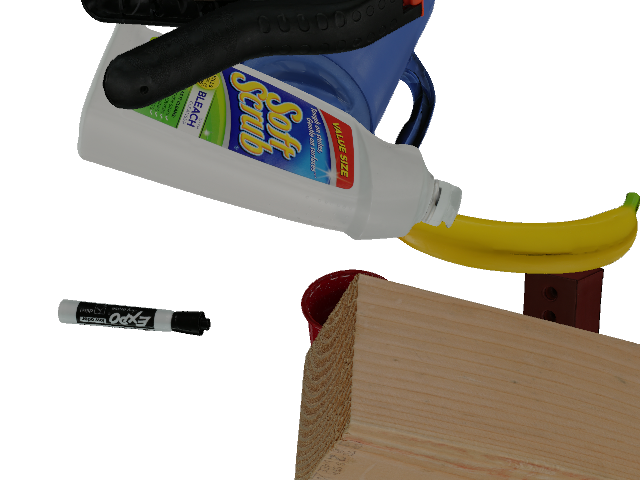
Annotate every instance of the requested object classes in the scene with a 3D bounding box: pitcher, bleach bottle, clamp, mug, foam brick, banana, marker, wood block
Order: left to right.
[{"bbox_3d":[-0.145,0.060,0.833,0.121,0.020,0.020,4,1,11],"label":"marker"},{"bbox_3d":[-0.030,-0.103,0.503,0.171,0.039,0.120,-8,42,-3],"label":"clamp"},{"bbox_3d":[-0.027,-0.065,0.713,0.250,0.102,0.068,17,-33,-6],"label":"bleach bottle"},{"bbox_3d":[0.032,-0.174,0.993,0.145,0.149,0.242,2,40,27],"label":"pitcher"},{"bbox_3d":[0.040,0.083,1.036,0.117,0.081,0.093,-26,43,-25],"label":"mug"},{"bbox_3d":[0.099,0.099,0.567,0.206,0.091,0.090,14,-39,-12],"label":"wood block"},{"bbox_3d":[0.147,-0.002,0.772,0.197,0.037,0.069,-2,28,-7],"label":"banana"},{"bbox_3d":[0.213,0.062,0.941,0.053,0.078,0.051,11,19,39],"label":"foam brick"}]
